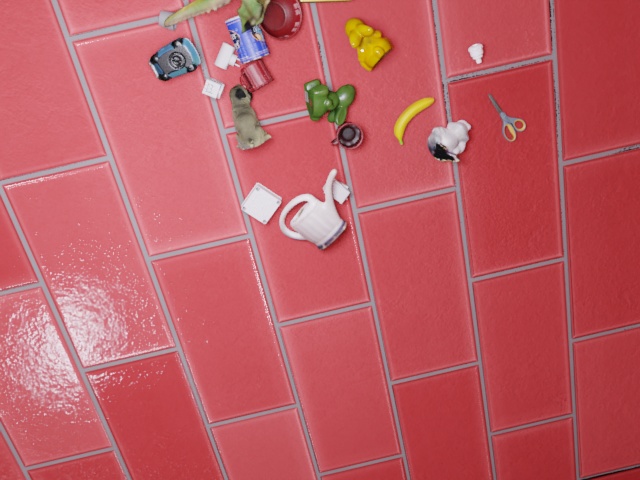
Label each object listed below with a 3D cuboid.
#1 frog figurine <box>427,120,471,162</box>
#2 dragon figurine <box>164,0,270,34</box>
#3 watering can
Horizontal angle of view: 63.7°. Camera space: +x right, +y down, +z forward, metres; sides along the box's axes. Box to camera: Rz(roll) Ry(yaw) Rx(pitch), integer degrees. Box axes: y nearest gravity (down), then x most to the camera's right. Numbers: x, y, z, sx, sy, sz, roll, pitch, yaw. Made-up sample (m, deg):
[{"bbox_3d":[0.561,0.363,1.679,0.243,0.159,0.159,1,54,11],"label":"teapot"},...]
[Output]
[{"bbox_3d":[0.462,-0.365,1.843,0.137,0.121,0.162,29,69,-6],"label":"frog figurine"},{"bbox_3d":[-0.270,-0.728,1.562,0.408,0.121,0.245,-43,70,7],"label":"dragon figurine"},{"bbox_3d":[0.006,-0.093,1.851,0.222,0.106,0.342,38,125,-19],"label":"watering can"}]
